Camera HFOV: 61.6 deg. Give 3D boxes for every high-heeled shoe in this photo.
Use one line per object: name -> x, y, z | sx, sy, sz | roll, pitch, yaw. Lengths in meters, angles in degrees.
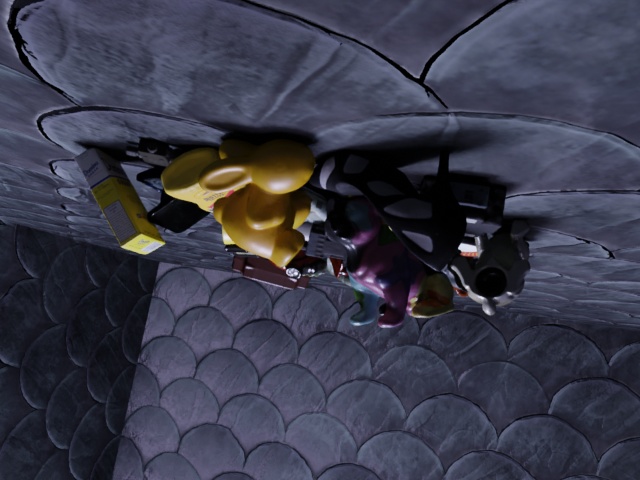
high-heeled shoe -> 0.070, -0.034, 0.666 | 0.086, 0.145, 0.249 | 19, 166, -42

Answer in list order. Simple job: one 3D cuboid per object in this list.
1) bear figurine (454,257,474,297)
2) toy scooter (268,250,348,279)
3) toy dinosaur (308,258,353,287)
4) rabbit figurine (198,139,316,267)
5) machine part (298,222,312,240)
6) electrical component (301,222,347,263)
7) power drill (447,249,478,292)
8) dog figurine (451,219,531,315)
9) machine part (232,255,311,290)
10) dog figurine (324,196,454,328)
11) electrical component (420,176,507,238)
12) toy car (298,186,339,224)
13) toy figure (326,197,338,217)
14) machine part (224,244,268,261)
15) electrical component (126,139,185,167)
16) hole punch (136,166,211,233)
bear figurine -> 0.238, 0.072, 1.195 | 0.196, 0.120, 0.132 | 9, -172, 18
toy scooter -> -0.009, 0.031, 1.073 | 0.184, 0.135, 0.075 | -17, 146, -27
toy dinosaur -> 0.083, 0.050, 1.325 | 0.192, 0.131, 0.404 | 20, -178, 30
rabbit figurine -> -0.070, -0.073, 0.712 | 0.162, 0.122, 0.173 | 29, 140, -5
machine part -> -0.053, -0.036, 1.015 | 0.243, 0.079, 0.079 | 10, 171, -6
electrical component -> -0.002, -0.003, 0.949 | 0.119, 0.047, 0.075 | 14, -160, 5
power drill -> 0.211, 0.081, 1.042 | 0.232, 0.086, 0.207 | 24, 157, -39
dog figurine -> 0.316, 0.059, 0.934 | 0.121, 0.172, 0.190 | 17, 169, 32
machine part -> -0.118, 0.046, 1.390 | 0.201, 0.087, 0.201 | 16, -166, -6
dog figurine -> 0.101, 0.013, 0.794 | 0.191, 0.219, 0.108 | -10, -177, -26
electrical component -> 0.192, -0.045, 0.748 | 0.115, 0.058, 0.134 | 7, 171, 5
toy car -> -0.037, -0.064, 0.880 | 0.074, 0.056, 0.201 | 3, 169, 37
toy figure -> 0.089, -0.022, 0.899 | 0.180, 0.089, 0.082 | 11, -148, -37
machine part -> -0.136, 0.023, 1.170 | 0.084, 0.039, 0.138 | -5, 170, 37
electrical component -> -0.247, -0.130, 0.805 | 0.094, 0.021, 0.063 | 11, 171, -5
hole punch -> -0.239, -0.085, 0.928 | 0.116, 0.092, 0.142 | -30, 157, 7
